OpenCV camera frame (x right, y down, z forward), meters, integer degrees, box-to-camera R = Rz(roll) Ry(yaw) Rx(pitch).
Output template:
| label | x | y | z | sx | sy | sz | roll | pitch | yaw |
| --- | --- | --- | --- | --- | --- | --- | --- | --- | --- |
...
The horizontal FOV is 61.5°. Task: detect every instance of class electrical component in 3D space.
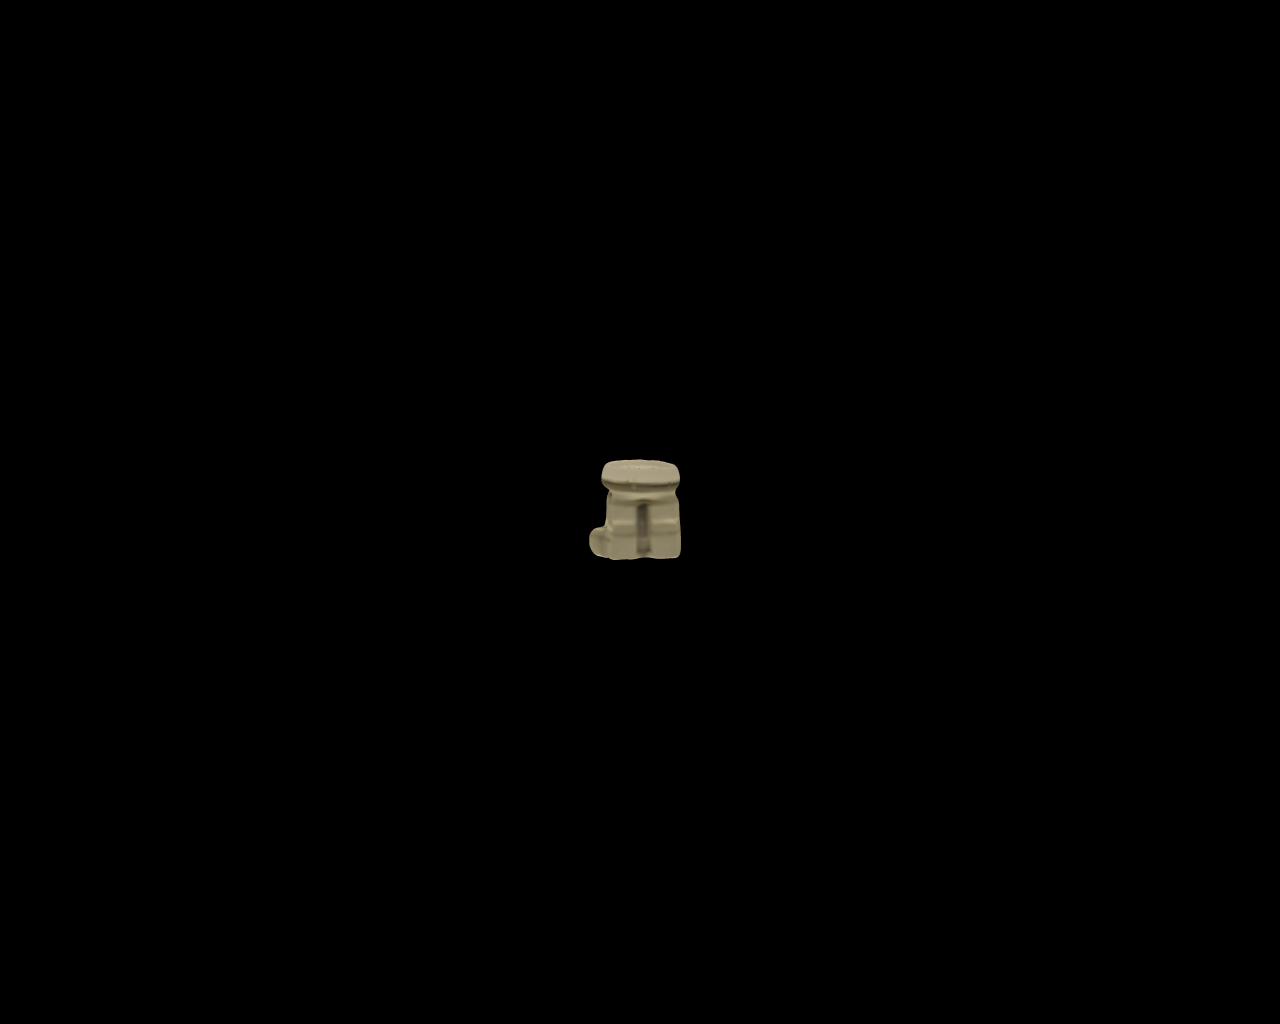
| label | x | y | z | sx | sy | sz | roll | pitch | yaw |
| --- | --- | --- | --- | --- | --- | --- | --- | --- | --- |
| electrical component | 0.001 | -0.003 | 0.650 | 0.066 | 0.055 | 0.048 | -1 | 12 | -7 |
